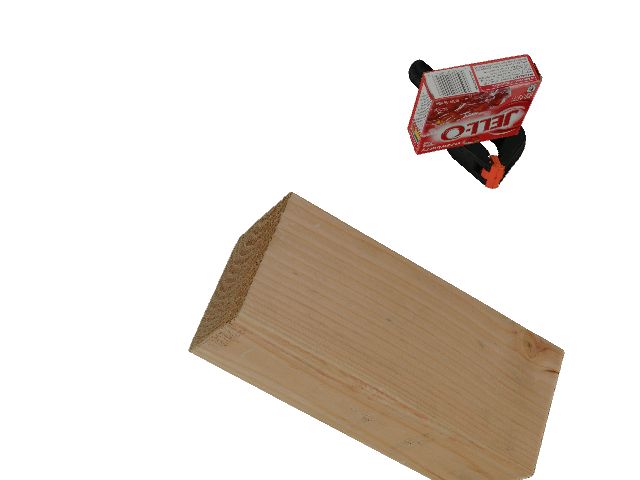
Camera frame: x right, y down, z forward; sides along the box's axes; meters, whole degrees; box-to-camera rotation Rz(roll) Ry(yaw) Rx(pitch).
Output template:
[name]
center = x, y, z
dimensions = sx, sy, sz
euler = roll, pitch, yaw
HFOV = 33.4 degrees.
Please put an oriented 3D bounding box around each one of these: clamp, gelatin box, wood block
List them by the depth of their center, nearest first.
[wood block]
center = 0.036, 0.069, 0.670
dimensions = 0.206, 0.090, 0.090
euler = 30, -30, -14
[gelatin box]
center = 0.117, -0.103, 0.817
dimensions = 0.089, 0.030, 0.073
euler = -11, -26, -12
[clamp]
center = 0.144, -0.121, 1.033
dimensions = 0.120, 0.039, 0.171
euler = 3, 44, 3
